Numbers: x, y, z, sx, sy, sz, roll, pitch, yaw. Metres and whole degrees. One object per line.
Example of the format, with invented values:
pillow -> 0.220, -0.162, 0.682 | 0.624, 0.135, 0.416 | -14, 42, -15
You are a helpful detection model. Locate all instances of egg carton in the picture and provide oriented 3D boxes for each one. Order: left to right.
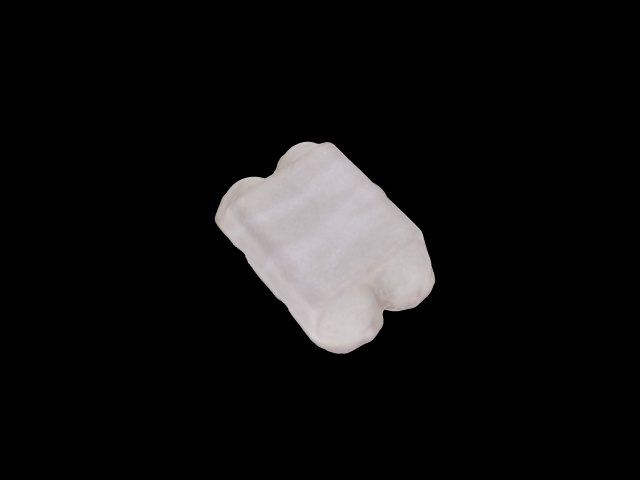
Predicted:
egg carton -> 0.004, 0.001, 0.400 | 0.107, 0.069, 0.150 | -36, 66, -18
